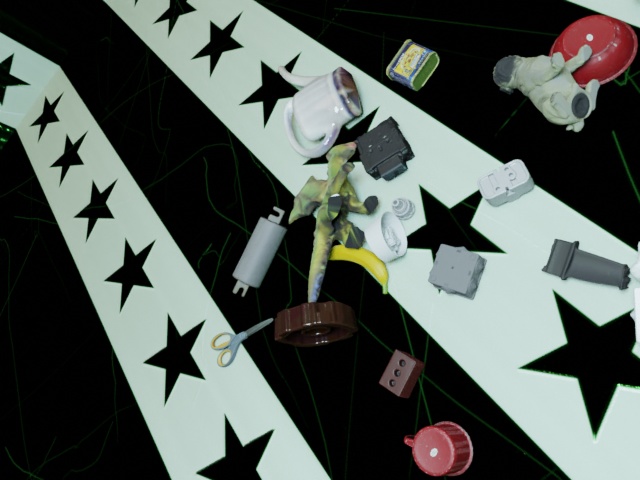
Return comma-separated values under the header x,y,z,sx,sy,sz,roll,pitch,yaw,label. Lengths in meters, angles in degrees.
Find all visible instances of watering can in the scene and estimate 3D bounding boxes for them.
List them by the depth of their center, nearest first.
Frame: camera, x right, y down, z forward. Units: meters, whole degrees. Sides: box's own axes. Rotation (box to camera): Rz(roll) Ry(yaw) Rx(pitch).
x,y,z,sx,sy,sz,roll,pitch,yaw,label
-0.010,-0.378,1.353,0.222,0.355,0.103,-26,-30,23,watering can

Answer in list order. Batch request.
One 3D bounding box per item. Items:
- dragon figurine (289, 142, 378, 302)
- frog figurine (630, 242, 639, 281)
x,y,z,sx,sy,sz,roll,pitch,yaw,label
0.004,-0.062,1.234,0.121,0.413,0.243,31,-10,-29,dragon figurine
0.569,0.008,0.813,0.158,0.137,0.124,-33,7,13,frog figurine
